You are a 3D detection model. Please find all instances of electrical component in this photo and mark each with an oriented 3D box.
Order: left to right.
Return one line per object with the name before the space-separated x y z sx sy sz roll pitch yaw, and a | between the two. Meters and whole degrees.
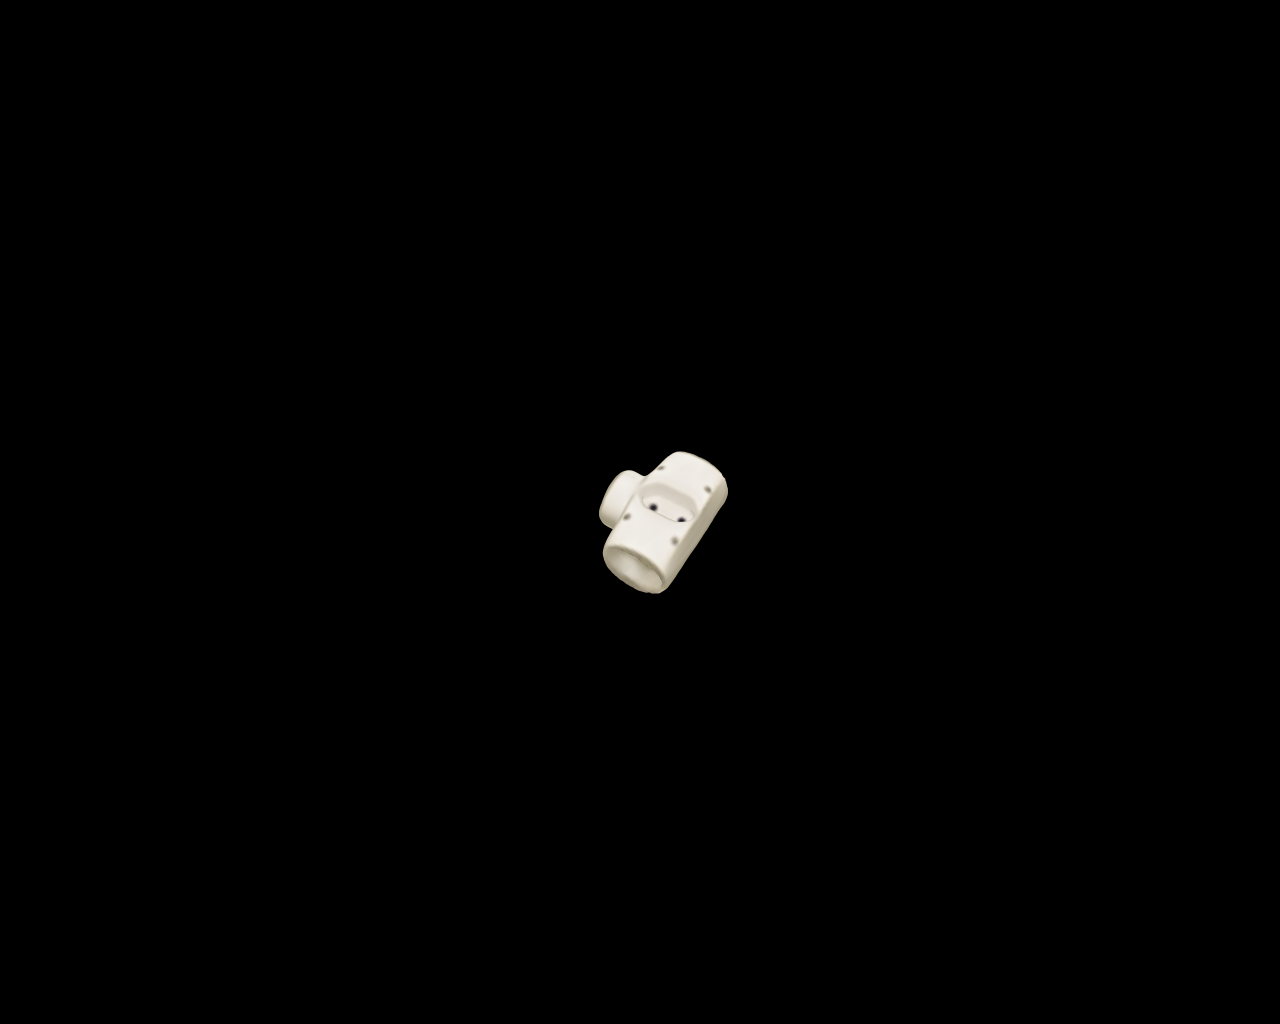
electrical component | 0.001 -0.003 0.650 0.079 0.077 0.043 28 -28 16
